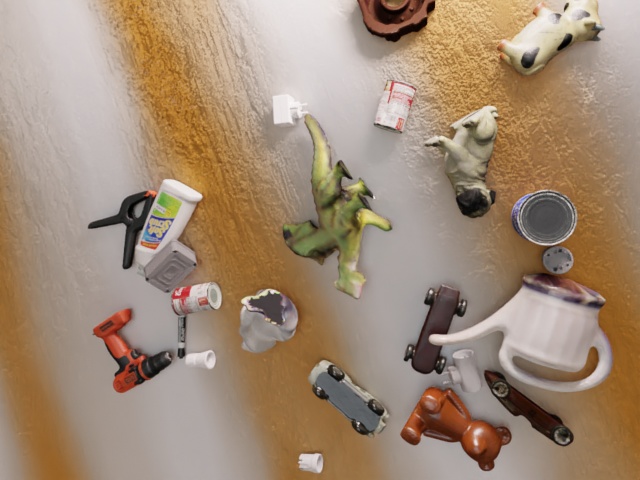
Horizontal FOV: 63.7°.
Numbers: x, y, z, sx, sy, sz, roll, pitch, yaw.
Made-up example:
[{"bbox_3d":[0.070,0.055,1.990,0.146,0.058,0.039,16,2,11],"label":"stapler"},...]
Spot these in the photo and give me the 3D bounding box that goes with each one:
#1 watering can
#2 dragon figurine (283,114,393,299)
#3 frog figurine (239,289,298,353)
[{"bbox_3d":[0.411,0.171,1.022,0.348,0.104,0.223,16,95,7],"label":"watering can"},{"bbox_3d":[0.004,-0.058,1.158,0.240,0.122,0.415,-39,71,21],"label":"dragon figurine"},{"bbox_3d":[-0.123,0.198,1.201,0.137,0.125,0.155,16,132,7],"label":"frog figurine"}]
